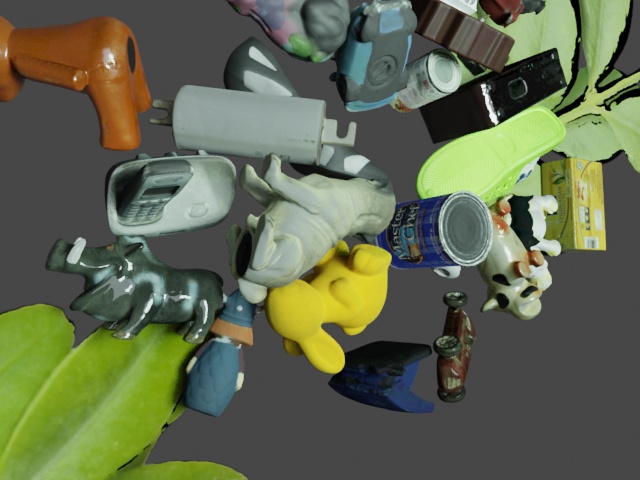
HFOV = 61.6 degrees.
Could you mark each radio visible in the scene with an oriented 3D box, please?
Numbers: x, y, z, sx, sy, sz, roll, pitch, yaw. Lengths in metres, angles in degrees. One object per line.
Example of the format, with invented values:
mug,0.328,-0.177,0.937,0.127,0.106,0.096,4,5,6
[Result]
radio,0.285,-0.235,0.872,0.229,0.131,0.073,-31,104,-29

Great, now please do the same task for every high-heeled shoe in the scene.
high-heeled shoe,-0.010,-0.163,0.710,0.249,0.086,0.145,14,87,-18

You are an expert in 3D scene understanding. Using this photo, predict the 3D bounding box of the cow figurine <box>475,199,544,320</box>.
cow figurine,0.290,0.044,0.872,0.085,0.127,0.195,-31,87,-31

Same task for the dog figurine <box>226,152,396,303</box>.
dog figurine,0.001,-0.004,0.626,0.190,0.121,0.172,14,91,-27

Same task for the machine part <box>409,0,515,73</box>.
machine part,0.197,-0.307,0.784,0.179,0.179,0.056,12,120,-30

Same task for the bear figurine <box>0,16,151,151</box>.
bear figurine,-0.288,-0.168,0.549,0.196,0.120,0.131,-5,133,-6

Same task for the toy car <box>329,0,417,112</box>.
toy car,0.064,-0.269,0.756,0.109,0.161,0.103,-21,53,-22

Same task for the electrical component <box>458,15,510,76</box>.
electrical component,0.279,-0.334,0.926,0.102,0.045,0.078,44,65,-20

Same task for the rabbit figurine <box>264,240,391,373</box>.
rabbit figurine,-0.006,0.081,0.683,0.173,0.122,0.162,-10,115,-50

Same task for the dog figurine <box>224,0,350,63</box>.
dog figurine,-0.087,-0.308,0.675,0.219,0.108,0.191,-18,98,-26

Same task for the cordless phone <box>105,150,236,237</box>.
cordless phone,-0.145,-0.061,0.571,0.146,0.184,0.088,-9,86,-31

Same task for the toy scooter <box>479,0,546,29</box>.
toy scooter,0.333,-0.426,0.934,0.184,0.075,0.135,-10,67,-29

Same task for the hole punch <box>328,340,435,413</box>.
hole punch,0.083,0.192,0.722,0.116,0.142,0.092,-5,93,-43

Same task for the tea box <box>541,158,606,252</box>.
tea box,0.475,-0.063,1.008,0.098,0.068,0.169,4,83,-31

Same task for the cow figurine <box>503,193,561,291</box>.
cow figurine,0.360,0.004,0.934,0.098,0.068,0.167,5,80,-25

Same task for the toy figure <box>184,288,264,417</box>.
toy figure,-0.117,0.130,0.647,0.064,0.058,0.154,32,65,-32

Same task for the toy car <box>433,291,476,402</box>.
toy car,0.200,0.148,0.783,0.202,0.053,0.089,-47,129,-62

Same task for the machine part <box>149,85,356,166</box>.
machine part,-0.080,-0.133,0.629,0.243,0.079,0.079,8,81,1

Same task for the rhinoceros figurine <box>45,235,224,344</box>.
rhinoceros figurine,-0.198,0.051,0.587,0.190,0.073,0.112,17,86,-22
